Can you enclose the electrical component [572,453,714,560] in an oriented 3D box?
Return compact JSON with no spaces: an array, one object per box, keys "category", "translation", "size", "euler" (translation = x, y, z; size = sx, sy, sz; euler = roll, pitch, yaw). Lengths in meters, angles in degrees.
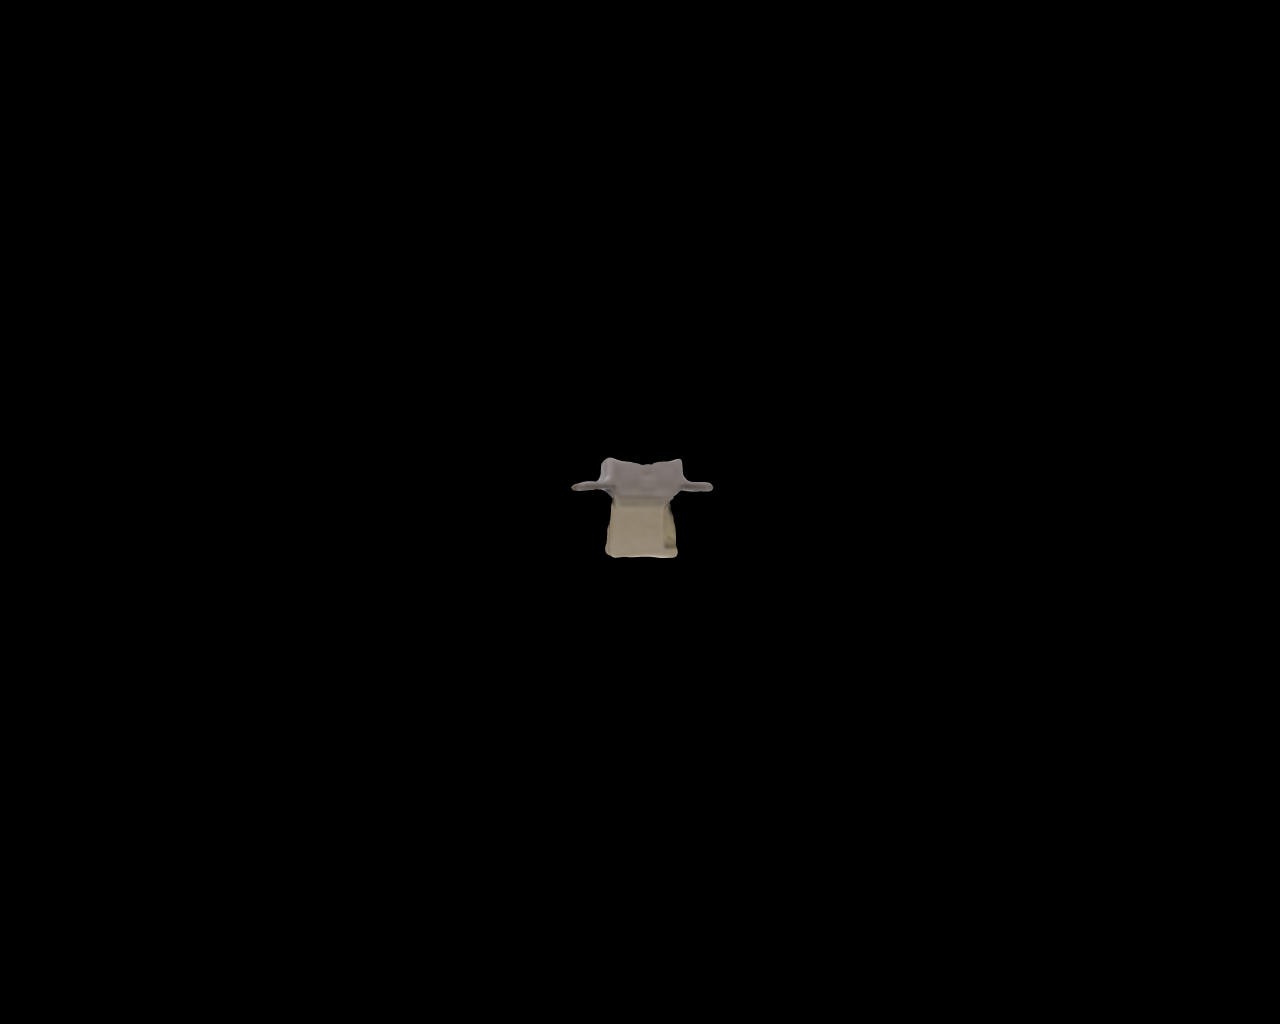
[{"category":"electrical component","translation":[0.001,-0.003,0.650],"size":[0.081,0.063,0.042],"euler":[0,0,-9]}]
